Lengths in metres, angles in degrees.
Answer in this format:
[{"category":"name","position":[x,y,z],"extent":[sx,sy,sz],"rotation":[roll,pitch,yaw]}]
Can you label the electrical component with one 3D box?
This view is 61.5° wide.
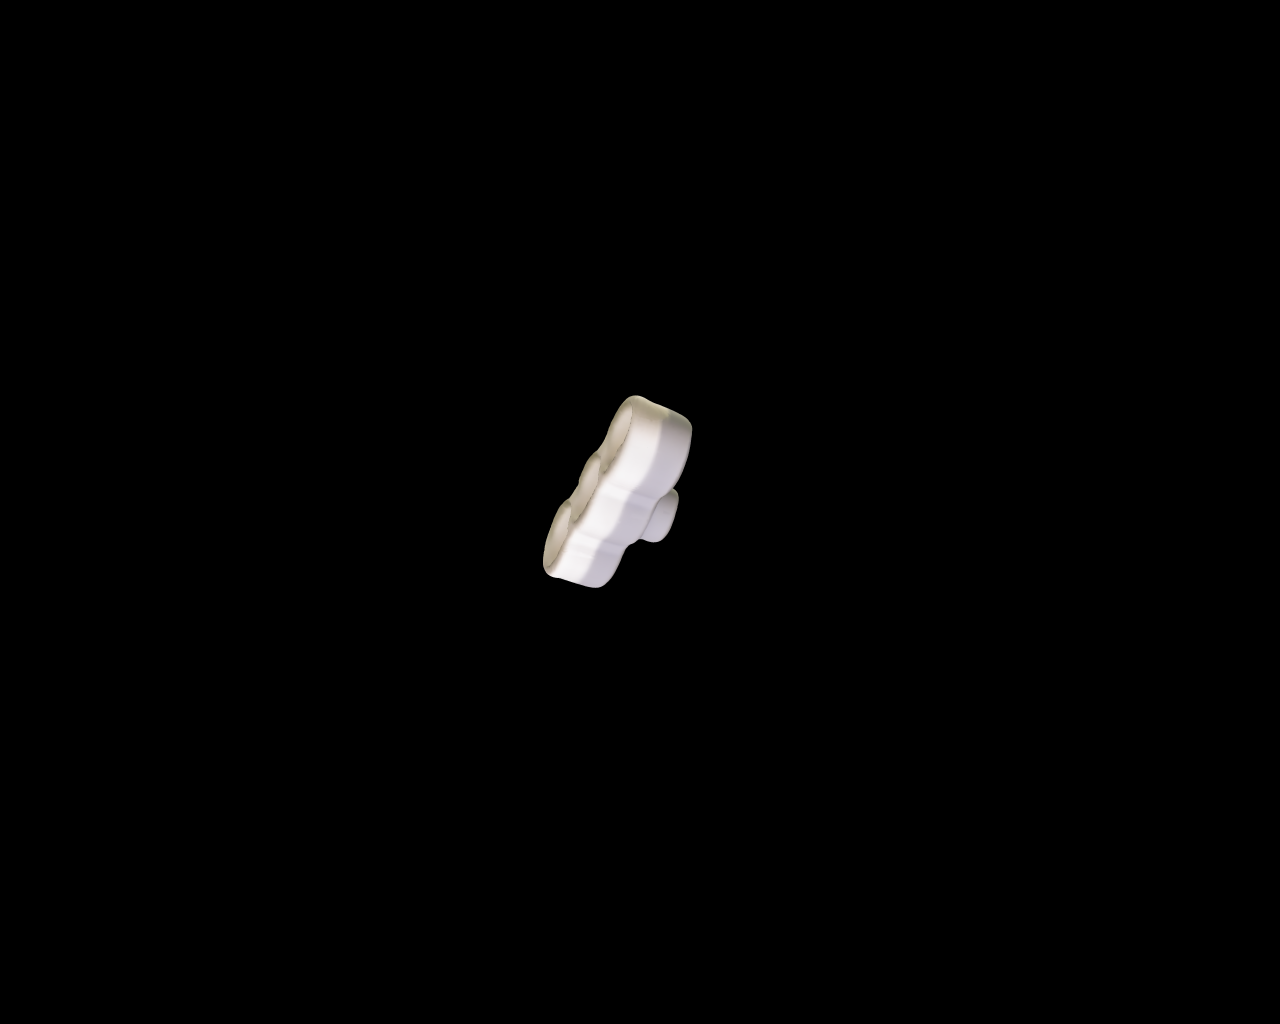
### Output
[{"category":"electrical component","position":[0.001,-0.003,0.650],"extent":[0.074,0.052,0.138],"rotation":[20,-50,-17]}]
